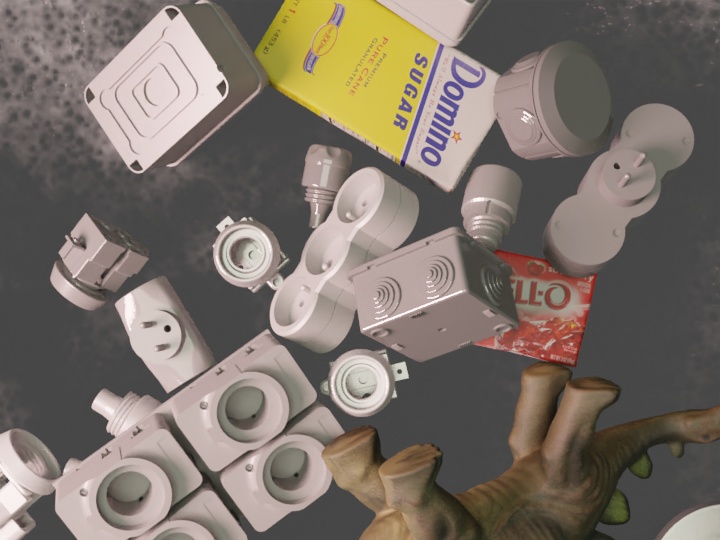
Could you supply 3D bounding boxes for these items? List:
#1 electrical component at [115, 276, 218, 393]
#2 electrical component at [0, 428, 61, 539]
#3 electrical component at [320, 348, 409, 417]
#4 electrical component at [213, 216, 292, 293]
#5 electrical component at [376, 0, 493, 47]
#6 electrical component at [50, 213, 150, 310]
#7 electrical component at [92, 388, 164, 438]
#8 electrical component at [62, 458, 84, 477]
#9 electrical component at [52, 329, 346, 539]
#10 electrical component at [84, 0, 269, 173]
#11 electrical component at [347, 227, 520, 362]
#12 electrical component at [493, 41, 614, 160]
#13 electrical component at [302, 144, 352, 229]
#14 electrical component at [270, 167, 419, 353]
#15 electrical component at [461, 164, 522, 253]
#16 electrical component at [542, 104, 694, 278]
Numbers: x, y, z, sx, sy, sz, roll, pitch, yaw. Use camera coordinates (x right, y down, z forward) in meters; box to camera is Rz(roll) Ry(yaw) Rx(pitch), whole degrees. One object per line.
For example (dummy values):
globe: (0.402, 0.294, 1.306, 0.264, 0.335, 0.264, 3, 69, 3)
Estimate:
electrical component: (-0.144, 0.047, 0.780, 0.043, 0.079, 0.077, -31, 88, 1)
electrical component: (-0.260, 0.155, 0.795, 0.057, 0.058, 0.078, -42, 87, 4)
electrical component: (0.002, 0.081, 0.784, 0.066, 0.055, 0.048, -13, 88, 2)
electrical component: (-0.081, -0.012, 0.790, 0.048, 0.055, 0.066, -42, 87, 1)
electrical component: (0.055, -0.233, 0.768, 0.109, 0.056, 0.108, 34, 65, 3)
electrical component: (-0.196, -0.004, 0.796, 0.055, 0.066, 0.048, -51, 53, 9)
electrical component: (-0.168, 0.111, 0.798, 0.062, 0.043, 0.043, 31, 91, 4)
electrical component: (-0.189, 0.157, 0.798, 0.062, 0.043, 0.043, 17, 90, 4)
electrical component: (-0.106, 0.142, 0.756, 0.186, 0.060, 0.105, -36, 104, -9)
electrical component: (-0.131, -0.131, 0.772, 0.113, 0.057, 0.078, -35, 87, 31)
electrical component: (0.053, 0.021, 0.740, 0.100, 0.100, 0.048, -23, 60, 25)
electrical component: (0.138, -0.117, 0.759, 0.080, 0.051, 0.080, 4, 83, -39)
electrical component: (-0.027, -0.061, 0.799, 0.035, 0.035, 0.061, 11, 92, 3)
electrical component: (0.000, 0.000, 0.788, 0.074, 0.052, 0.138, 29, 95, -36)
electrical component: (0.093, -0.040, 0.777, 0.040, 0.040, 0.078, 13, 59, 3)
electrical component: (0.185, -0.061, 0.754, 0.052, 0.073, 0.138, 37, 78, 9)
